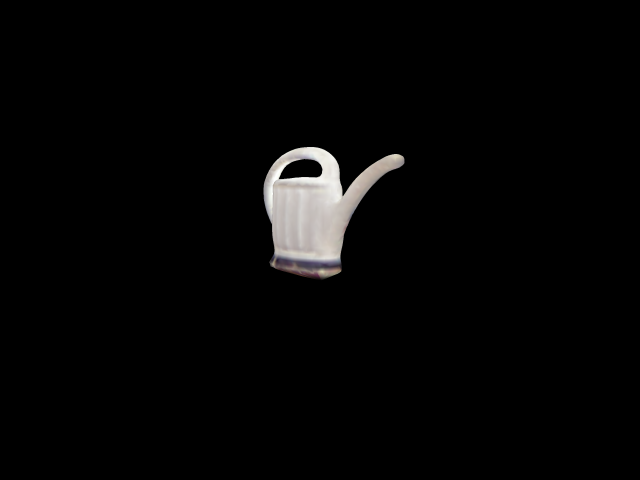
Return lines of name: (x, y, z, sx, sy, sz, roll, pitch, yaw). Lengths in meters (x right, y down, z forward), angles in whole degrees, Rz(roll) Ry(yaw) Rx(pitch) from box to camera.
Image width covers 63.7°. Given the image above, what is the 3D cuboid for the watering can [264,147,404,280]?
watering can: (0.003, -0.043, 0.850, 0.104, 0.223, 0.348, -3, 7, -37)
